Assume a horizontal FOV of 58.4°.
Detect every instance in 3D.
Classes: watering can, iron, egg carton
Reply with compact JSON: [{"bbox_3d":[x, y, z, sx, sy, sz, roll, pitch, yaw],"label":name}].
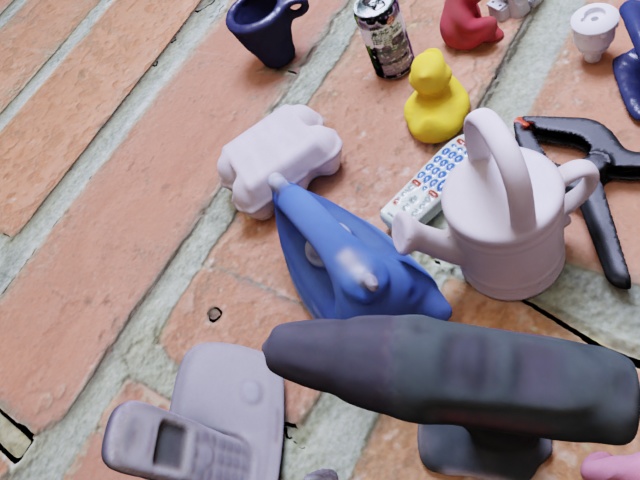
[{"bbox_3d":[0.149,-0.027,0.490,0.173,0.195,0.100,-40,53,-5],"label":"watering can"},{"bbox_3d":[0.005,0.002,0.566,0.119,0.142,0.257,-40,53,-4],"label":"iron"},{"bbox_3d":[-0.050,-0.096,0.695,0.150,0.070,0.107,-36,53,-1],"label":"egg carton"}]

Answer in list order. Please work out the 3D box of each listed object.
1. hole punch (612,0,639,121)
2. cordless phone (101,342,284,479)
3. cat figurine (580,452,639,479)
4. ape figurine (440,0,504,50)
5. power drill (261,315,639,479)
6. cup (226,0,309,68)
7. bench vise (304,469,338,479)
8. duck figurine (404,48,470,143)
[{"bbox_3d":[0.354,-0.190,0.569,0.101,0.091,0.108,-11,56,17],"label":"hole punch"},{"bbox_3d":[-0.105,0.148,0.494,0.094,0.185,0.147,-11,56,16],"label":"cordless phone"},{"bbox_3d":[0.247,0.149,0.387,0.127,0.118,0.067,-26,53,6],"label":"cat figurine"},{"bbox_3d":[0.181,-0.285,0.701,0.076,0.092,0.078,-9,57,18],"label":"ape figurine"},{"bbox_3d":[0.097,0.116,0.414,0.229,0.209,0.075,-2,59,22],"label":"power drill"},{"bbox_3d":[-0.061,-0.296,0.808,0.117,0.095,0.091,-13,56,16],"label":"cup"},{"bbox_3d":[-0.008,0.259,0.362,0.121,0.220,0.207,-31,53,3],"label":"bench vise"},{"bbox_3d":[0.128,-0.171,0.656,0.077,0.086,0.104,-1,60,22],"label":"duck figurine"}]
